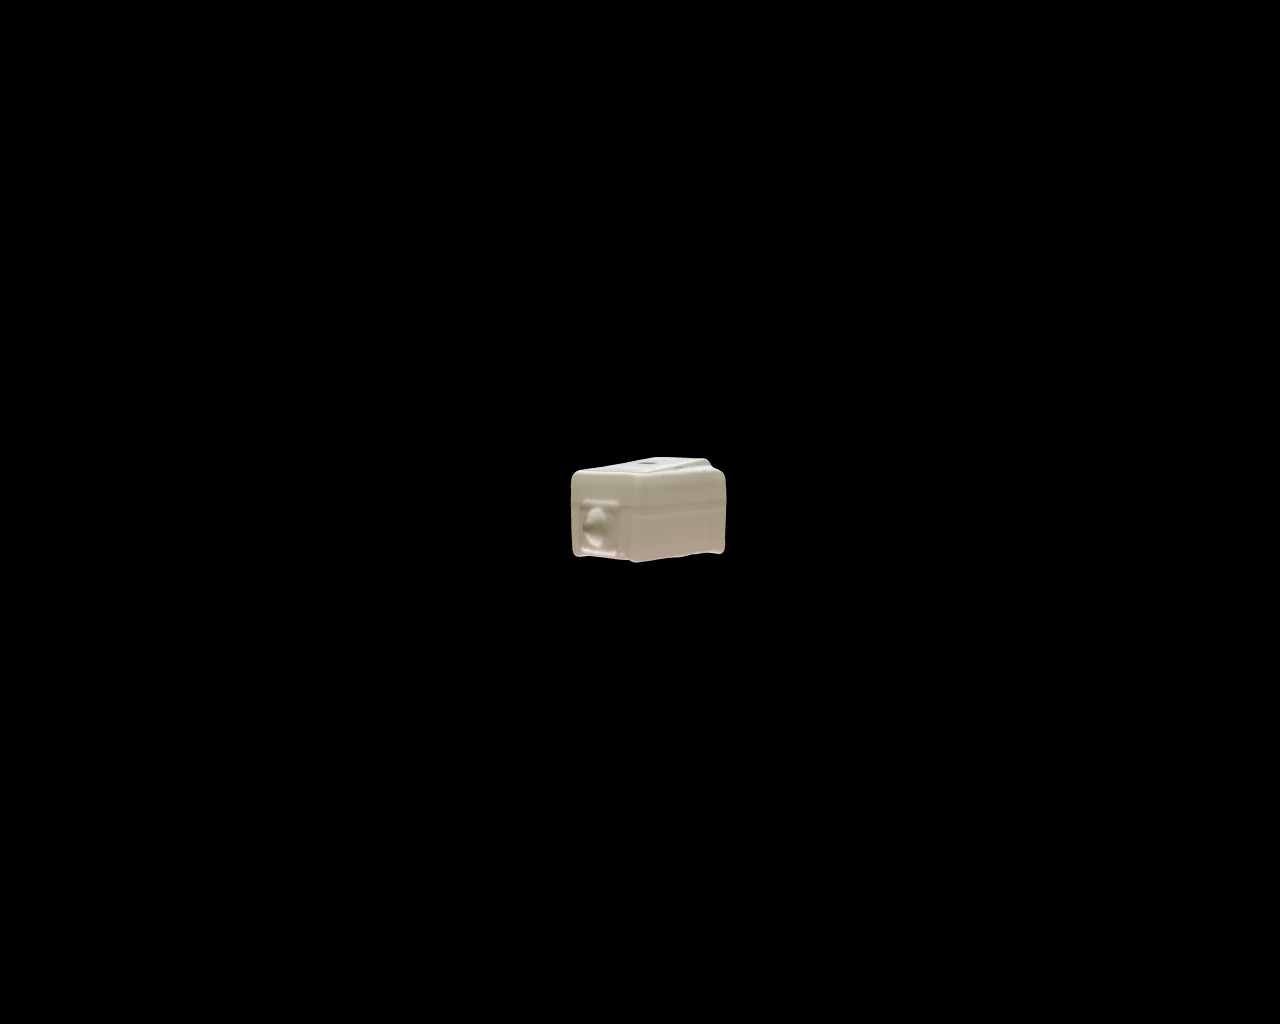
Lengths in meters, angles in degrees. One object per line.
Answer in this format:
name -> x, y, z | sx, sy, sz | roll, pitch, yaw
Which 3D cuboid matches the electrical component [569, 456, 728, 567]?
electrical component -> 0.001, -0.003, 0.650 | 0.096, 0.061, 0.062 | -4, 6, -43
